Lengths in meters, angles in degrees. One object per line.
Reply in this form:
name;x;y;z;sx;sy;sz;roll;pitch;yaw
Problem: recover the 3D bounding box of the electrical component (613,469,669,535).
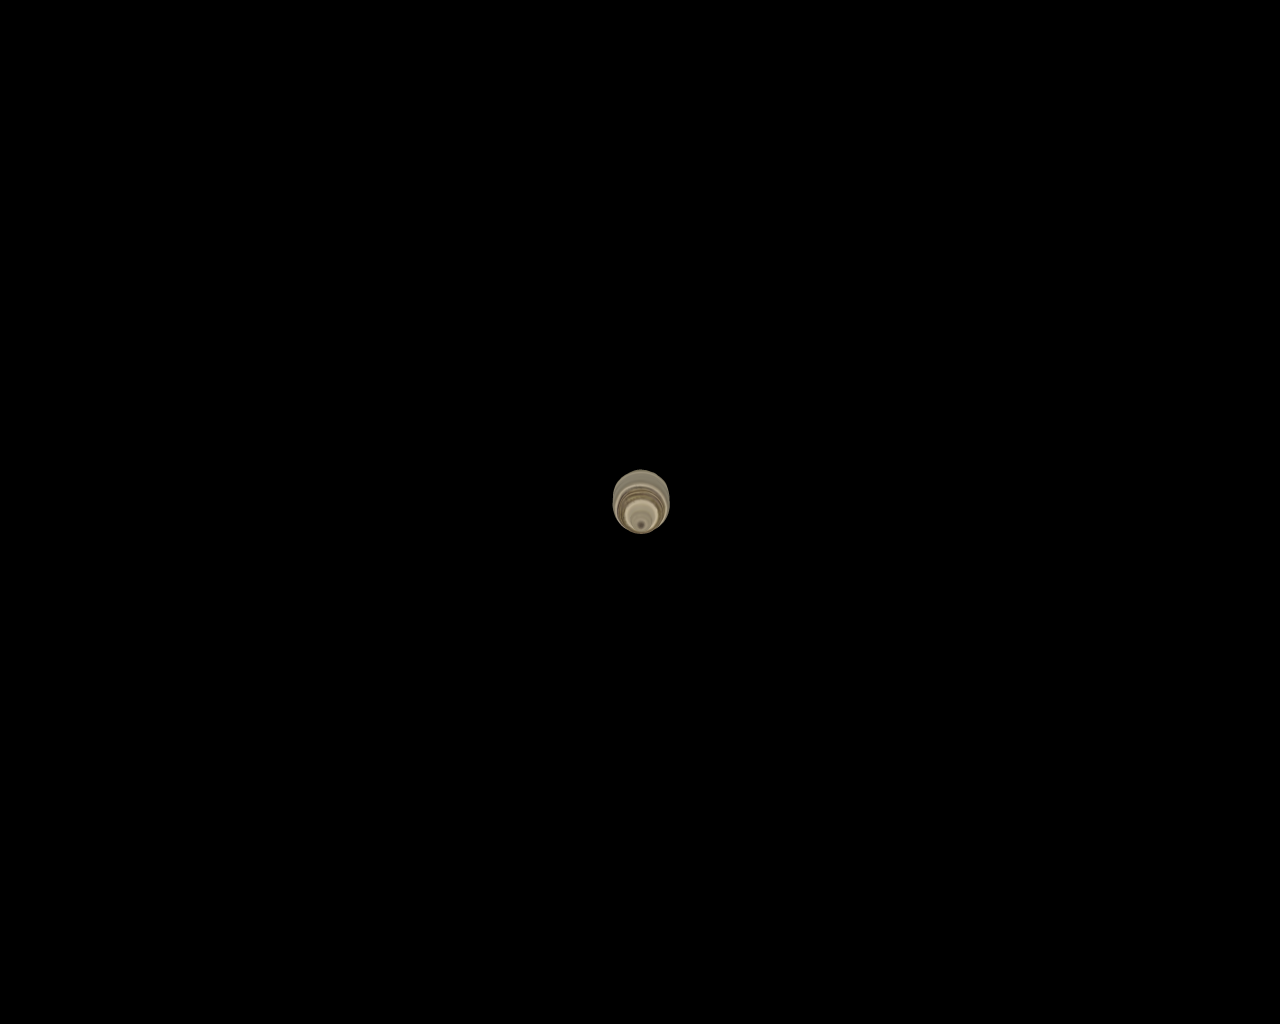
electrical component;0.001;-0.003;0.650;0.035;0.035;0.061;0;20;0
